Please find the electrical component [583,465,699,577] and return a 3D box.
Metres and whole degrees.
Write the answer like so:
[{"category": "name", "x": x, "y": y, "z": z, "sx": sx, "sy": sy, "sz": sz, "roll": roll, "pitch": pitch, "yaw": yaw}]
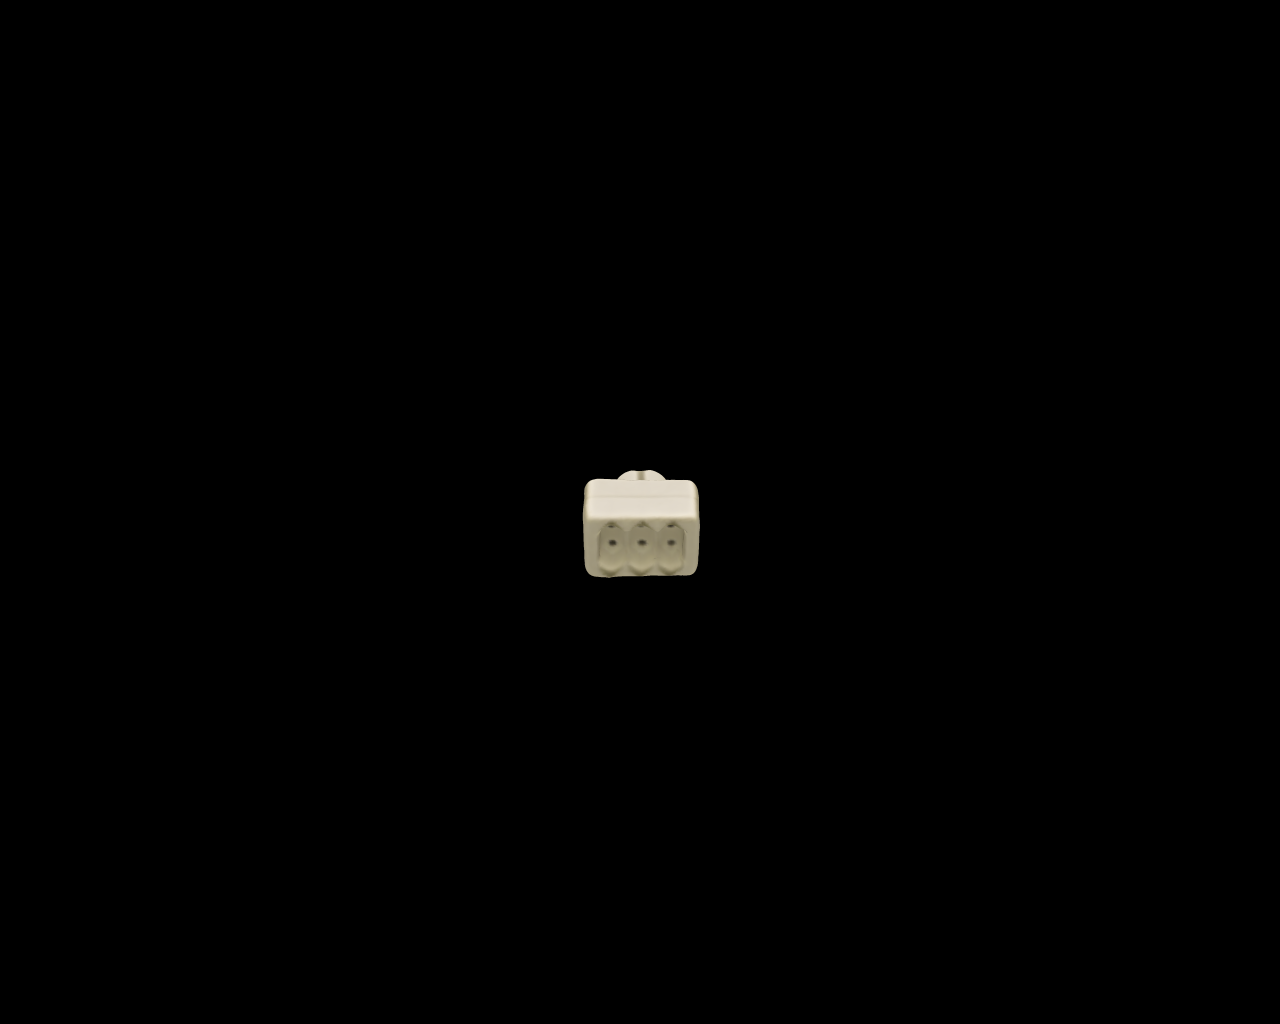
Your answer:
[{"category": "electrical component", "x": 0.001, "y": -0.003, "z": 0.650, "sx": 0.066, "sy": 0.047, "sz": 0.077, "roll": 0, "pitch": 39, "yaw": 0}]
